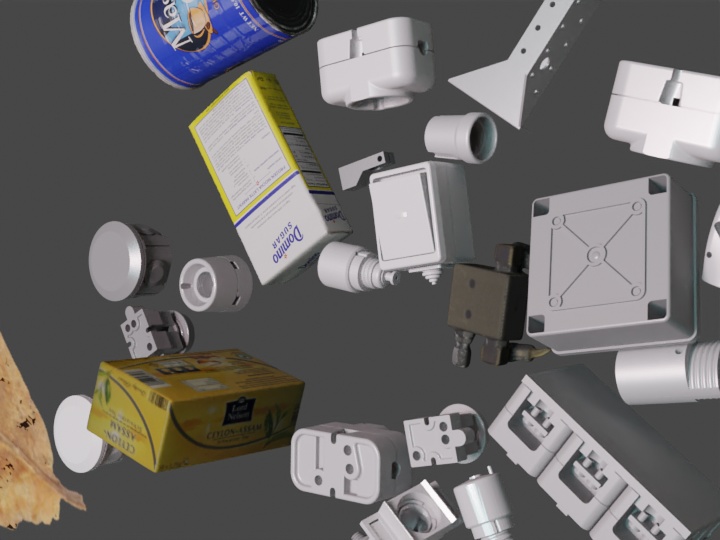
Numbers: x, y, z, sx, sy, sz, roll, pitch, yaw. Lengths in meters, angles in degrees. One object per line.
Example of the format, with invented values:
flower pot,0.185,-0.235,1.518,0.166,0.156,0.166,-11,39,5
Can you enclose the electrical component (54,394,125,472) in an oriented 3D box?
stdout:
electrical component,-0.281,0.170,1.135,0.080,0.051,0.080,1,92,38

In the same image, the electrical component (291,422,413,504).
electrical component,-0.004,0.162,0.914,0.095,0.059,0.053,3,93,38

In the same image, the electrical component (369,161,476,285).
electrical component,0.049,-0.036,0.867,0.062,0.061,0.096,-9,85,37

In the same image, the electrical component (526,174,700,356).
electrical component,0.177,-0.001,0.753,0.109,0.056,0.108,-10,65,37

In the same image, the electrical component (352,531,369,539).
electrical component,0.021,0.254,0.907,0.081,0.043,0.043,48,118,27

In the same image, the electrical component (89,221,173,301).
electrical component,-0.234,-0.009,1.094,0.080,0.051,0.080,1,92,38

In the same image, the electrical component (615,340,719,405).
electrical component,0.224,0.070,0.745,0.081,0.043,0.043,-9,86,37

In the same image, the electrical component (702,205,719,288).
electrical component,0.274,-0.018,0.704,0.079,0.043,0.077,23,105,35

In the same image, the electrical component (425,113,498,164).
electrical component,0.080,-0.105,0.856,0.046,0.040,0.040,9,97,43

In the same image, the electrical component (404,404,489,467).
electrical component,0.071,0.133,0.857,0.066,0.055,0.048,-14,82,37

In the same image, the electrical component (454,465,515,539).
electrical component,0.102,0.195,0.844,0.040,0.040,0.078,-28,74,35

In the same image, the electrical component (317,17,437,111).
electrical component,0.014,-0.168,0.896,0.095,0.054,0.059,-7,87,38

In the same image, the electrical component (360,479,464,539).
electrical component,0.040,0.211,0.876,0.042,0.081,0.063,51,141,25

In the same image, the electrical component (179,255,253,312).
electrical component,-0.138,0.014,1.022,0.055,0.047,0.055,1,92,38

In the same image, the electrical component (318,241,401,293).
electrical component,0.000,0.000,0.919,0.078,0.040,0.040,13,99,37

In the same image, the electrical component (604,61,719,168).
electrical component,0.221,-0.105,0.737,0.095,0.054,0.059,19,103,36

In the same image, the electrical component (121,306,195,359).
electrical component,-0.198,0.065,1.064,0.048,0.055,0.066,-35,70,33

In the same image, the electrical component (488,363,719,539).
electrical component,0.173,0.142,0.757,0.150,0.089,0.061,45,117,28
